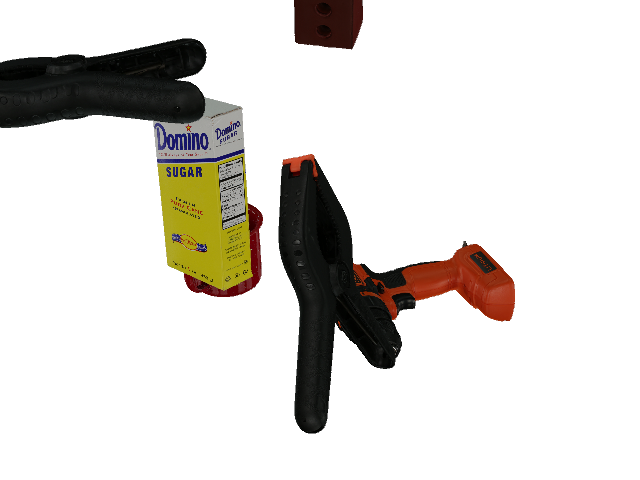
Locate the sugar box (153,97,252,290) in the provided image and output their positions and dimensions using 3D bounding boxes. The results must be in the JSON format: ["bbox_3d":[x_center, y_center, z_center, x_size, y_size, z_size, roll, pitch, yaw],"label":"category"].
[{"bbox_3d":[-0.114,-0.048,1.030,0.093,0.176,0.048,19,34,41],"label":"sugar box"}]

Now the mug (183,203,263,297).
[{"bbox_3d":[-0.116,0.017,1.219,0.093,0.081,0.117,15,37,24],"label":"mug"}]

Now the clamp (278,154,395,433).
[{"bbox_3d":[0.009,0.035,0.867,0.036,0.210,0.164,-9,2,26],"label":"clamp"}]

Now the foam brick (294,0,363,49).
[{"bbox_3d":[0.008,-0.209,0.906,0.053,0.078,0.051,8,46,9],"label":"foam brick"}]

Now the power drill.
[{"bbox_3d":[0.104,0.061,1.117,0.187,0.057,0.184,-6,28,-15],"label":"power drill"}]

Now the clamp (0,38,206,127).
[{"bbox_3d":[-0.149,-0.100,0.675,0.171,0.039,0.120,1,20,4],"label":"clamp"}]
